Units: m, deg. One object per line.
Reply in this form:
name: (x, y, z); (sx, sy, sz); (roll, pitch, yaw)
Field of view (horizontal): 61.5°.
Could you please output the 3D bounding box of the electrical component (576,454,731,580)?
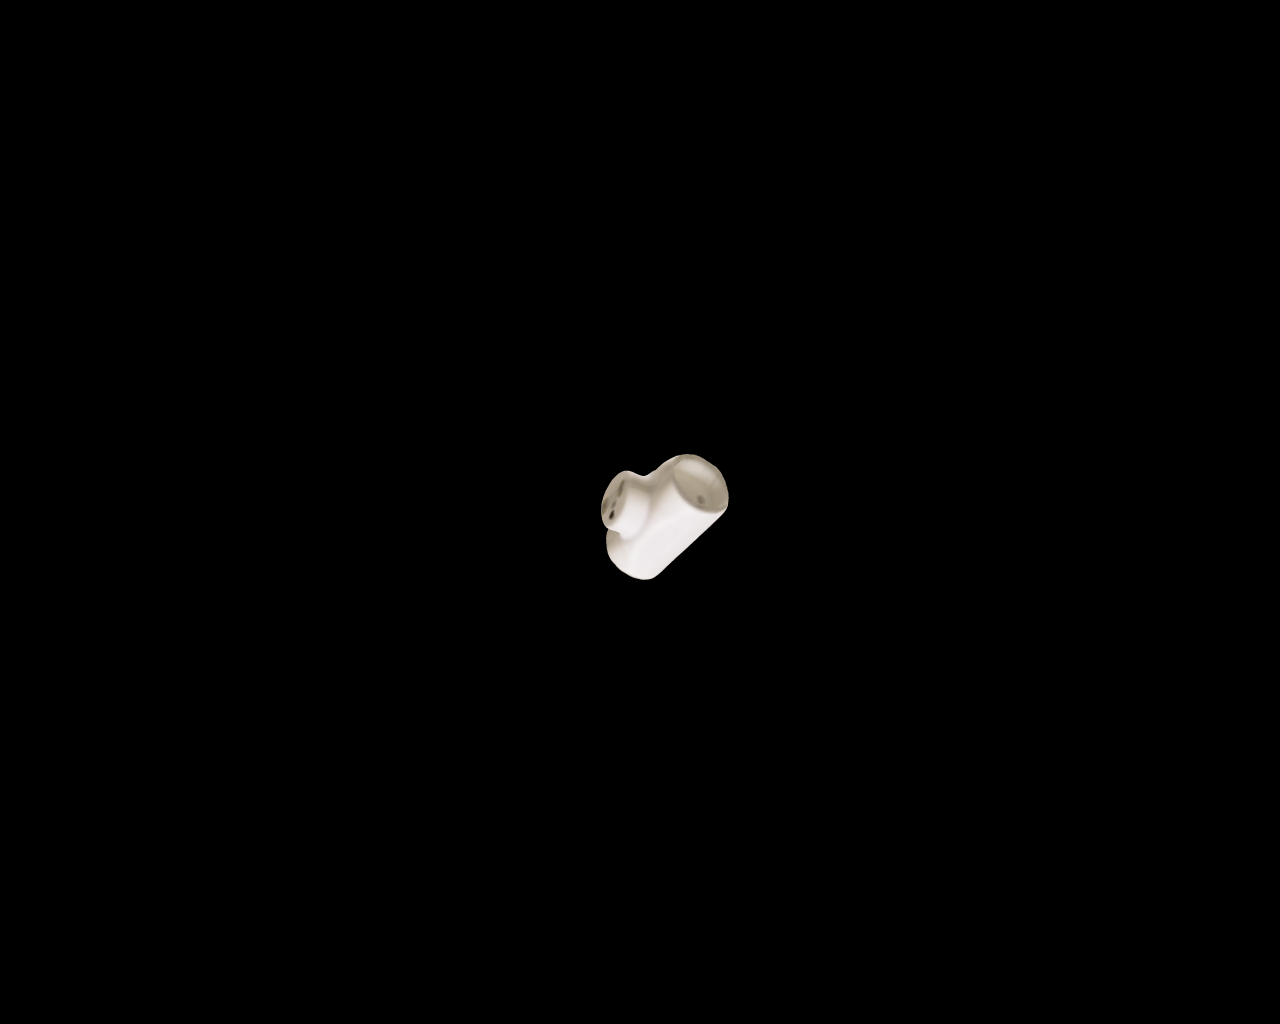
electrical component: (0.001, -0.003, 0.650); (0.079, 0.044, 0.077); (22, -45, -24)
